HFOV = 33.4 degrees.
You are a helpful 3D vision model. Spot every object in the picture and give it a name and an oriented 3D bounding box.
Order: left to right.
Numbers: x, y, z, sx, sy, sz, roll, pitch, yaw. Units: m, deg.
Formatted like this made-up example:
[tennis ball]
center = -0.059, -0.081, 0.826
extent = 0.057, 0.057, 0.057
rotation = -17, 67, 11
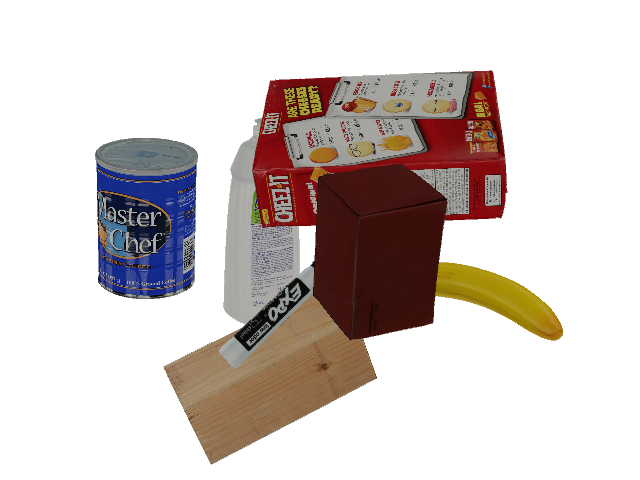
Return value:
[coffee can]
center = -0.179, -0.024, 1.101
extent = 0.103, 0.140, 0.103
rotation = 3, 23, -2
[bleach bottle]
center = -0.066, -0.026, 1.317
extent = 0.102, 0.251, 0.068
rotation = -11, 26, -35
[wood block]
center = -0.055, 0.147, 1.182
extent = 0.206, 0.091, 0.090
rotation = -26, 30, -10
[marker]
center = -0.025, 0.046, 0.787
extent = 0.121, 0.020, 0.020
rotation = -43, 10, -11
[foam brick]
center = 0.030, 0.005, 0.571
extent = 0.052, 0.078, 0.051
rotation = -9, 32, -22
[cracker box]
center = 0.055, -0.084, 0.964
extent = 0.214, 0.072, 0.164
rotation = -3, 36, 6
[banana]
center = 0.158, 0.057, 1.096
extent = 0.198, 0.069, 0.037
rotation = 12, -40, 24
